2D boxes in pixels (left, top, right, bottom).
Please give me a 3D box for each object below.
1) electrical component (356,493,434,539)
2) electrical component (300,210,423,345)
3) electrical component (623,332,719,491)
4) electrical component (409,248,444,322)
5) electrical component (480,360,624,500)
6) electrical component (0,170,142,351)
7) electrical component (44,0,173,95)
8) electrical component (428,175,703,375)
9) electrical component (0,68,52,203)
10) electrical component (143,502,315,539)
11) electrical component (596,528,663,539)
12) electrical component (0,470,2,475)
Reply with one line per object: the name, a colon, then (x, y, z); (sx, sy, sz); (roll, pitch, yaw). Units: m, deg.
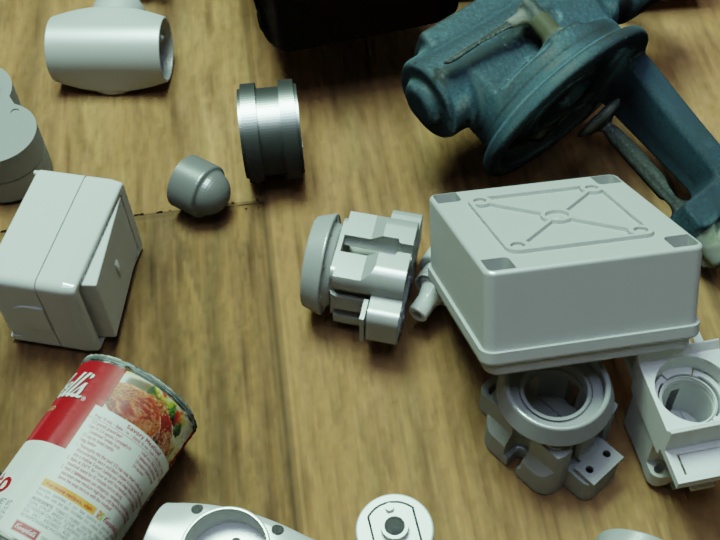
electrical component: (0.016, 0.131, 0.495); (0.044, 0.065, 0.044); (-1, 52, 2)
electrical component: (0.000, 0.000, 0.600); (0.057, 0.058, 0.078); (10, 55, 7)
electrical component: (0.159, 0.073, 0.533); (0.042, 0.063, 0.081); (-9, 53, -6)
electrical component: (0.048, 0.003, 0.609); (0.035, 0.035, 0.061); (27, 61, 21)
electrical component: (0.096, 0.071, 0.541); (0.058, 0.057, 0.078); (-36, 60, -22)
electrical component: (-0.160, -0.010, 0.611); (0.061, 0.061, 0.096); (8, 54, 9)
electrical component: (-0.168, -0.163, 0.737); (0.077, 0.044, 0.079); (1, 53, 3)
electrical component: (0.098, -0.002, 0.541); (0.109, 0.056, 0.108); (-7, 25, -9)
electrical component: (-0.248, -0.112, 0.685); (0.052, 0.073, 0.138); (-28, 57, -17)
electrical component: (-0.066, 0.153, 0.495); (0.077, 0.044, 0.079); (12, 54, 11)
electrical component: (0.101, 0.155, 0.486); (0.079, 0.044, 0.077); (17, 56, 15)
electrical component: (-0.225, 0.084, 0.552); (0.083, 0.047, 0.075); (14, 55, 12)
